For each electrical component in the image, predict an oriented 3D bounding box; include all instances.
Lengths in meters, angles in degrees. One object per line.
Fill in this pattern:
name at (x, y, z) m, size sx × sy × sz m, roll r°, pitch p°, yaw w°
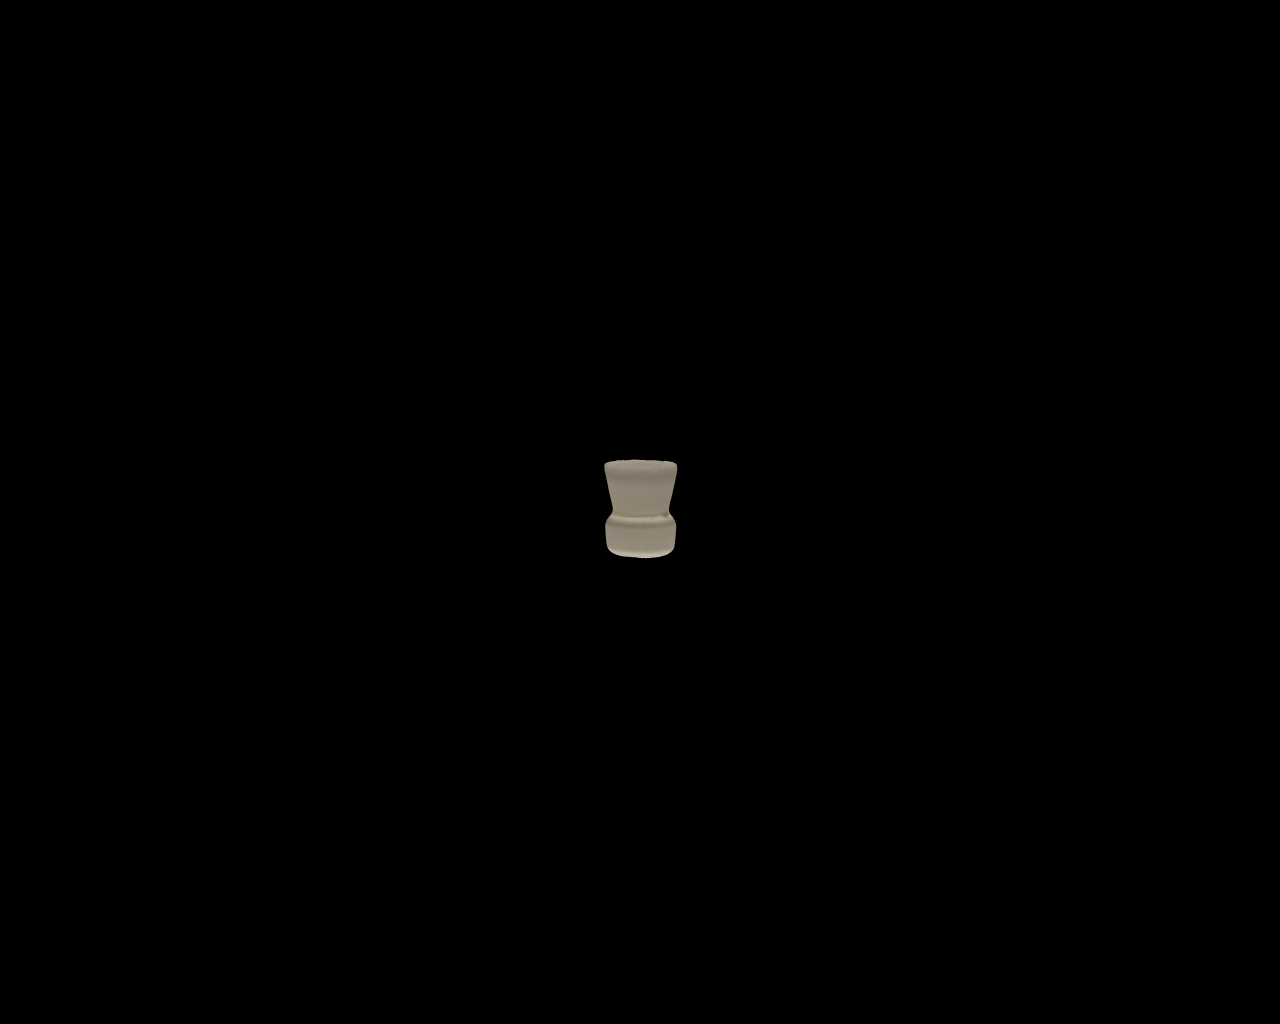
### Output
electrical component at (0.001, -0.003, 0.650) m, size 0.045 × 0.055 × 0.045 m, roll 0°, pitch 9°, yaw 0°
